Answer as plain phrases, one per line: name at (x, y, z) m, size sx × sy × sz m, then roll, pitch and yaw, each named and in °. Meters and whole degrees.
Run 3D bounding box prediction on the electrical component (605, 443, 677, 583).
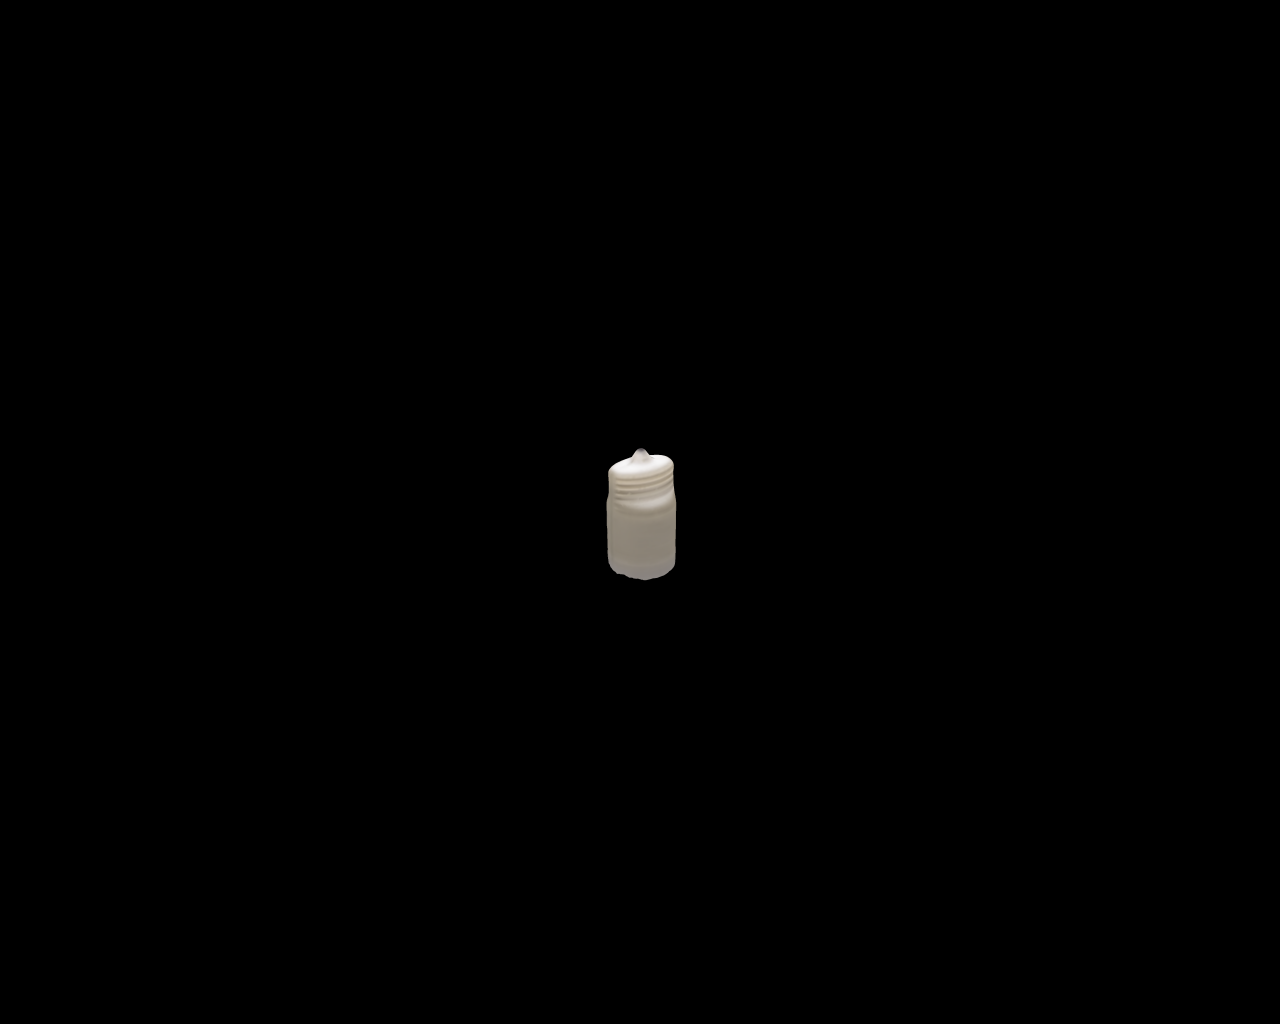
electrical component at (0.001, -0.003, 0.650) m, size 0.043 × 0.080 × 0.043 m, roll 0°, pitch 27°, yaw 0°
